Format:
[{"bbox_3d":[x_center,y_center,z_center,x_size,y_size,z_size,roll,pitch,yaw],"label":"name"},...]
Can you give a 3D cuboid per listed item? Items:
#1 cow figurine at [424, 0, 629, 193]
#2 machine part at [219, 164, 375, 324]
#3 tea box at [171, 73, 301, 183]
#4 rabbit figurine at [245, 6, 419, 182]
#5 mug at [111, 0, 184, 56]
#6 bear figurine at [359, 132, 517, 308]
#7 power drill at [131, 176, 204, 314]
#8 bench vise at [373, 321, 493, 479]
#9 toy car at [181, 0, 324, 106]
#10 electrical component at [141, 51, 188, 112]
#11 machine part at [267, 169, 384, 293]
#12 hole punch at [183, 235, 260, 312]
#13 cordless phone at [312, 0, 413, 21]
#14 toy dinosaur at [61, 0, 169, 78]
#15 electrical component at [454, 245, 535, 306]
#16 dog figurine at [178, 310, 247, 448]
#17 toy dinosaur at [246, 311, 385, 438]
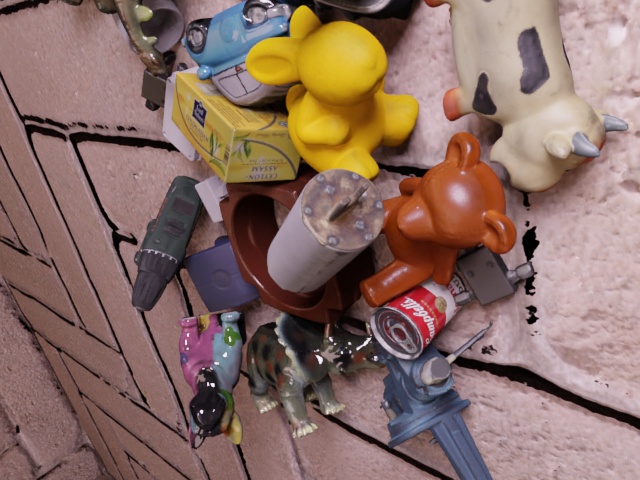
[{"bbox_3d":[0.164,-0.131,0.430,0.127,0.085,0.194,10,123,49],"label":"cow figurine"},{"bbox_3d":[-0.031,0.000,0.726,0.202,0.087,0.200,12,125,43],"label":"machine part"},{"bbox_3d":[-0.102,-0.138,0.645,0.170,0.098,0.068,49,133,40],"label":"tea box"},{"bbox_3d":[0.018,-0.143,0.494,0.162,0.122,0.173,47,173,8],"label":"rabbit figurine"},{"bbox_3d":[-0.241,-0.320,0.713,0.107,0.081,0.109,53,144,14],"label":"mug"},{"bbox_3d":[0.094,-0.011,0.510,0.196,0.132,0.120,93,156,-82],"label":"bear figurine"},{"bbox_3d":[-0.266,0.013,0.900,0.086,0.232,0.207,22,165,-12],"label":"power drill"},{"bbox_3d":[0.151,0.226,0.659,0.241,0.129,0.223,61,153,20],"label":"bench vise"},{"bbox_3d":[-0.067,-0.200,0.589,0.162,0.109,0.102,-1,106,40],"label":"toy car"},{"bbox_3d":[-0.232,-0.234,0.797,0.078,0.045,0.102,21,140,-1],"label":"electrical component"},{"bbox_3d":[-0.001,-0.002,0.529,0.079,0.079,0.243,50,157,5],"label":"machine part"},{"bbox_3d":[-0.150,0.053,0.890,0.116,0.092,0.142,-12,105,46],"label":"hole punch"},{"bbox_3d":[-0.006,-0.229,0.445,0.147,0.184,0.088,32,133,26],"label":"cordless phone"},{"bbox_3d":[-0.224,-0.417,0.576,0.199,0.105,0.470,-4,110,24],"label":"toy dinosaur"},{"bbox_3d":[0.177,0.034,0.573,0.094,0.021,0.063,-31,87,37],"label":"electrical component"},{"bbox_3d":[-0.178,0.232,0.911,0.191,0.108,0.219,113,153,-82],"label":"dog figurine"},{"bbox_3d":[-0.058,0.195,0.883,0.405,0.131,0.192,-12,91,58],"label":"toy dinosaur"}]
